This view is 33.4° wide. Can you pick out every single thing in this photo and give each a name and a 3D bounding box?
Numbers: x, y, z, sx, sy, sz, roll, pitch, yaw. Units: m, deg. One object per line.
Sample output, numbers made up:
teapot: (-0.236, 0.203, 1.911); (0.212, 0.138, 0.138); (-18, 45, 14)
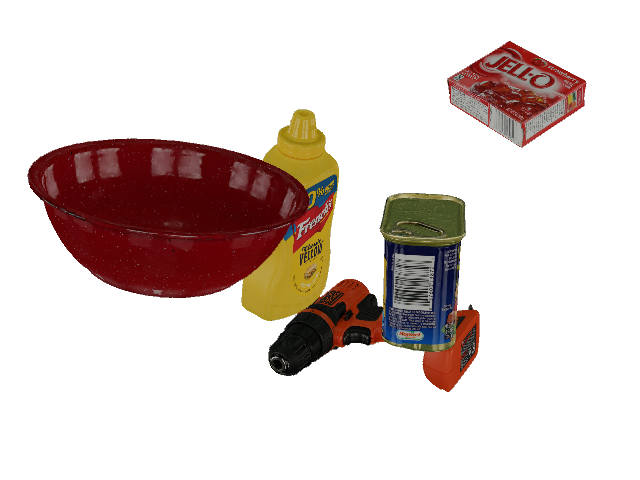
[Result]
power drill: (0.059, 0.102, 1.110); (0.188, 0.057, 0.184); (11, 28, 25)
can of meat: (0.072, 0.021, 0.754); (0.057, 0.084, 0.102); (3, 19, 6)
bowl: (-0.090, -0.010, 0.625); (0.162, 0.055, 0.162); (7, 21, -3)
mustard bottle: (-0.024, -0.027, 0.946); (0.058, 0.192, 0.096); (28, 38, 29)
gelatin box: (0.160, -0.123, 0.879); (0.073, 0.030, 0.089); (-32, 48, -20)
